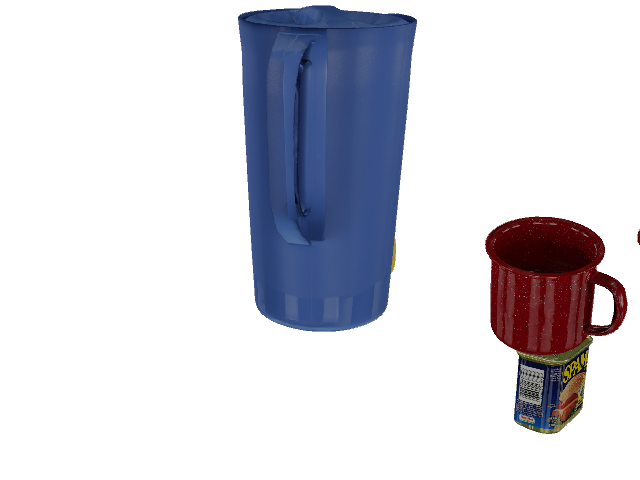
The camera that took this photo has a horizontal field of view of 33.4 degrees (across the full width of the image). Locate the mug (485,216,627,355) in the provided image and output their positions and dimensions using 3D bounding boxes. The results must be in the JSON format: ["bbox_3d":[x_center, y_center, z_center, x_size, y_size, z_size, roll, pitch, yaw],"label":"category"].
[{"bbox_3d":[0.189,0.041,0.855,0.117,0.081,0.093,17,36,31],"label":"mug"}]

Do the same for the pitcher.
[{"bbox_3d":[-0.001,-0.055,0.819,0.149,0.243,0.145,-9,20,-28],"label":"pitcher"}]

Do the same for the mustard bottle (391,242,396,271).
[{"bbox_3d":[0.036,-0.054,1.093,0.096,0.192,0.058,-6,20,-25],"label":"mustard bottle"}]

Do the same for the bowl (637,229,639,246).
[{"bbox_3d":[0.421,0.026,1.146,0.162,0.055,0.162,-1,25,0],"label":"bowl"}]

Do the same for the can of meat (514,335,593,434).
[{"bbox_3d":[0.247,0.149,1.139,0.058,0.084,0.101,12,18,32],"label":"can of meat"}]
